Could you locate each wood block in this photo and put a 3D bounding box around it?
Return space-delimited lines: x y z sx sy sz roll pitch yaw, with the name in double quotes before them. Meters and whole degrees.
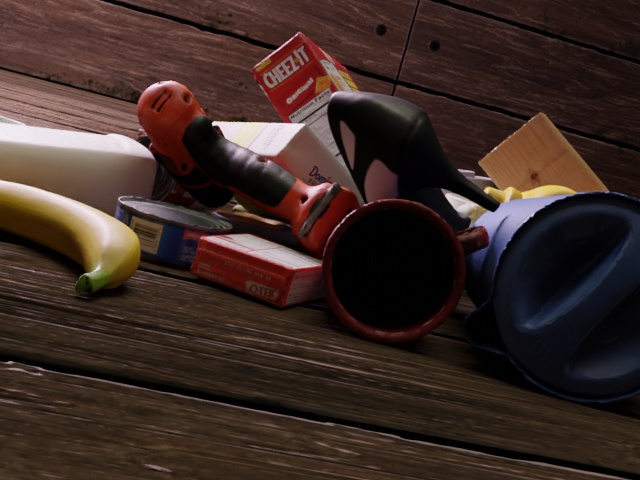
"wood block" 0.282 -0.035 1.198 0.206 0.091 0.090 52 14 8

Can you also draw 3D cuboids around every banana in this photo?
"banana" -0.169 -0.009 0.674 0.069 0.037 0.198 11 8 -46

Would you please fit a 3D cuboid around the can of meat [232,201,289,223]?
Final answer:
"can of meat" -0.044 -0.063 1.110 0.057 0.084 0.102 9 -1 20

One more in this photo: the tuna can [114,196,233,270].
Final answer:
"tuna can" -0.110 -0.005 0.784 0.086 0.034 0.086 15 7 -2

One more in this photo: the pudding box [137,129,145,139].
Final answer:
"pudding box" -0.152 -0.082 1.168 0.090 0.039 0.113 16 -10 2

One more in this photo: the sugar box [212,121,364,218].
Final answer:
"sugar box" -0.041 -0.061 0.960 0.093 0.048 0.176 47 -15 -26

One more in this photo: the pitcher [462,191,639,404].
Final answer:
"pitcher" 0.181 0.025 0.774 0.149 0.145 0.243 26 4 -2

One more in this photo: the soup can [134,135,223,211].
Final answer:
"soup can" -0.137 -0.064 1.049 0.069 0.068 0.102 20 8 30

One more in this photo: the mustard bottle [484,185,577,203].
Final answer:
"mustard bottle" 0.250 -0.002 1.101 0.191 0.096 0.058 29 13 -6

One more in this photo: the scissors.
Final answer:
"scissors" -0.007 0.001 1.025 0.201 0.016 0.096 14 7 -9

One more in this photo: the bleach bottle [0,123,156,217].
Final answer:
"bleach bottle" -0.258 -0.063 0.816 0.250 0.068 0.103 8 10 -34

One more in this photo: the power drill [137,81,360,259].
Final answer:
"power drill" -0.053 -0.038 0.864 0.188 0.057 0.184 31 -11 19

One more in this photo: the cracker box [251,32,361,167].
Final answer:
"cracker box" 0.032 -0.089 1.078 0.214 0.072 0.164 58 12 12

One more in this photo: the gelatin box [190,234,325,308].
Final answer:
"gelatin box" -0.039 0.021 0.752 0.073 0.030 0.089 19 8 18

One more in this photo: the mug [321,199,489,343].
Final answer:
"mug" 0.057 0.014 0.721 0.117 0.093 0.081 -22 3 0
